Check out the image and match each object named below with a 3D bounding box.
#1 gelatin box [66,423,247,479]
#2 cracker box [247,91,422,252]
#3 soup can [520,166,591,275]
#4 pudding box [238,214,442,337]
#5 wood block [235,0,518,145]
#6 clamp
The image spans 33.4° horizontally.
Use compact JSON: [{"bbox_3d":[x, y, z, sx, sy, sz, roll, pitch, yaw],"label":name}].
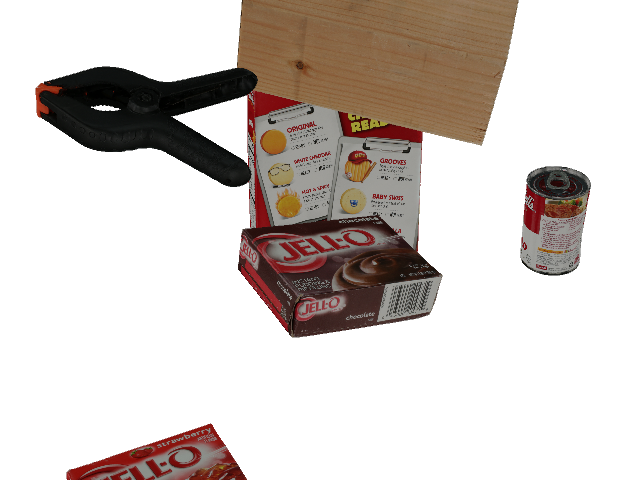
[{"bbox_3d":[-0.087,0.142,0.585,0.089,0.030,0.073,-15,27,-20],"label":"gelatin box"},{"bbox_3d":[0.012,-0.063,1.039,0.164,0.214,0.072,-4,21,-11],"label":"cracker box"},{"bbox_3d":[0.257,-0.021,1.171,0.068,0.102,0.068,-1,33,1],"label":"soup can"},{"bbox_3d":[0.012,0.022,0.731,0.113,0.039,0.090,-5,32,-29],"label":"pudding box"},{"bbox_3d":[0.045,-0.159,0.860,0.206,0.090,0.091,14,-43,5],"label":"wood block"},{"bbox_3d":[-0.126,-0.103,0.818,0.171,0.039,0.120,15,42,-3],"label":"clamp"}]
